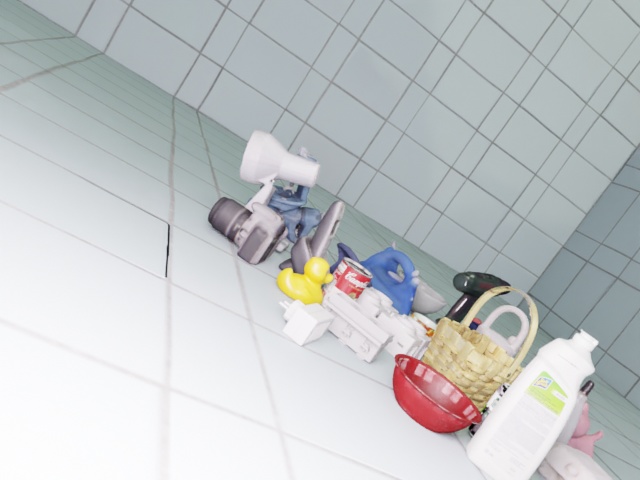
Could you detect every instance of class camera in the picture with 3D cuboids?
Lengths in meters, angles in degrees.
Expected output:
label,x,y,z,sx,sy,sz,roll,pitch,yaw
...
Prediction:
label,x,y,z,sx,sy,sz,roll,pitch,yaw
camera,-0.139,-0.033,1.125,0.137,0.100,0.143,35,10,5

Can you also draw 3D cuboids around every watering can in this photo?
label,x,y,z,sx,sy,sz,roll,pitch,yaw
watering can,0.392,0.234,1.286,0.100,0.194,0.173,37,10,21

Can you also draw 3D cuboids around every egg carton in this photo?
label,x,y,z,sx,sy,sz,roll,pitch,yaw
egg carton,0.438,0.407,0.957,0.107,0.069,0.150,29,11,-28

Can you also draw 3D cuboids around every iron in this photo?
label,x,y,z,sx,sy,sz,roll,pitch,yaw
iron,0.191,0.101,1.437,0.119,0.141,0.257,29,11,-27

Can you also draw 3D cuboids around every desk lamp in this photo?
label,x,y,z,sx,sy,sz,roll,pitch,yaw
desk lamp,-0.108,-0.116,1.300,0.203,0.213,0.118,34,9,0

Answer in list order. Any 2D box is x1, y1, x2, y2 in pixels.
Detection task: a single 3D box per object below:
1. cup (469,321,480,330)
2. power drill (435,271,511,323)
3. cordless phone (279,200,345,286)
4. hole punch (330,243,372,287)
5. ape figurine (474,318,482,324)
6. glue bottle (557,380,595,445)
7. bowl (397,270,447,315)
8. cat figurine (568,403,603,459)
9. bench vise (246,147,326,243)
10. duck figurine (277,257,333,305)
label,x,y,z,sx,sy,sz,roll,pitch,yaw
cup,0.392,0.267,1.422,0.118,0.095,0.091,29,10,-25
power drill,0.437,0.181,1.654,0.231,0.208,0.075,25,13,-43
cordless phone,0.011,0.004,1.185,0.094,0.185,0.148,35,10,8
hole punch,0.072,0.070,1.347,0.101,0.091,0.108,27,12,-35
ape figurine,0.405,0.251,1.553,0.078,0.092,0.076,30,10,-22
glue bottle,0.459,0.334,1.079,0.037,0.173,0.078,32,10,-8
bowl,0.269,0.159,1.610,0.167,0.074,0.167,33,10,-6
cat figurine,0.532,0.395,1.185,0.128,0.117,0.067,31,10,-16
bench vise,-0.059,-0.116,1.445,0.208,0.219,0.121,23,15,-49
duck figurine,-0.022,0.069,1.058,0.105,0.086,0.077,27,11,-34
